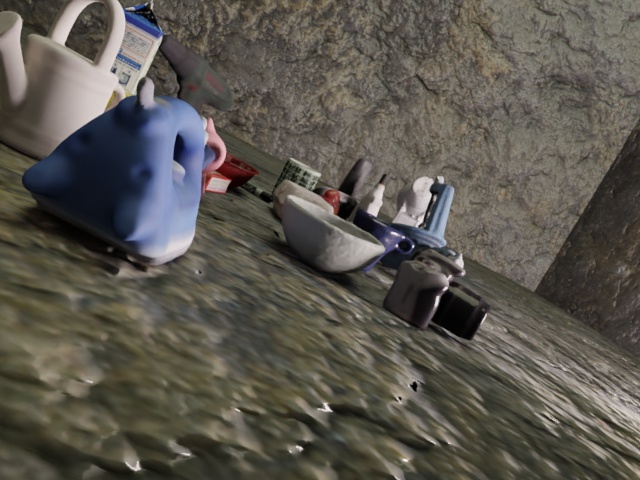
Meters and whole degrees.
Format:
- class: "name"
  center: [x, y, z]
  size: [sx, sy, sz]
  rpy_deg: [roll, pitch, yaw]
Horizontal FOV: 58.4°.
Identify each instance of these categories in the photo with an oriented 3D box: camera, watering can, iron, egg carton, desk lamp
- class: "camera"
  center: [0.181, 0.082, 0.844]
  size: [0.136, 0.101, 0.143]
  rpy_deg: [31, 9, 17]
- class: "watering can"
  center: [-0.281, -0.188, 0.632]
  size: [0.101, 0.194, 0.173]
  rpy_deg: [29, 8, 2]
- class: "iron"
  center: [-0.150, -0.071, 0.538]
  size: [0.118, 0.141, 0.258]
  rpy_deg: [28, 8, 0]
- class: "egg carton"
  center: [-0.037, -0.062, 1.108]
  size: [0.107, 0.069, 0.150]
  rpy_deg: [25, 9, -22]
- class: "desk lamp"
  center: [0.221, -0.055, 1.415]
  size: [0.117, 0.213, 0.204]
  rpy_deg: [30, 8, 11]

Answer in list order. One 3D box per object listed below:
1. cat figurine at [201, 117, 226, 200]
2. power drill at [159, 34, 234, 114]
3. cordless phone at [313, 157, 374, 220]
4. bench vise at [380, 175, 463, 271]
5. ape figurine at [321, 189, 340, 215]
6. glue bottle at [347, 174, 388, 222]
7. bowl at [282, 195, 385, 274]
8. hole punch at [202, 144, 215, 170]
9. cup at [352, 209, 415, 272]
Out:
- class: "cat figurine"
  center: [-0.179, -0.125, 0.852]
  size: [0.067, 0.118, 0.127]
  rpy_deg: [26, 9, -17]
- class: "power drill"
  center: [-0.299, -0.308, 1.256]
  size: [0.075, 0.208, 0.230]
  rpy_deg: [34, 10, 34]
- class: "cordless phone"
  center: [0.045, -0.129, 1.384]
  size: [0.093, 0.185, 0.148]
  rpy_deg: [35, 11, 40]
- class: "bench vise"
  center: [0.226, -0.009, 1.128]
  size: [0.206, 0.219, 0.122]
  rpy_deg: [35, 11, 39]
- class: "ape figurine"
  center: [0.010, -0.066, 1.206]
  size: [0.076, 0.092, 0.077]
  rpy_deg: [22, 10, -37]
- class: "glue bottle"
  center: [0.117, -0.079, 1.356]
  size: [0.037, 0.173, 0.078]
  rpy_deg: [24, 9, -27]
- class: "bowl"
  center: [0.008, 0.003, 0.841]
  size: [0.167, 0.075, 0.167]
  rpy_deg: [28, 8, -4]
- class: "hole punch"
  center: [-0.201, -0.101, 0.728]
  size: [0.108, 0.091, 0.101]
  rpy_deg: [29, 8, 6]
- class: "cup"
  center: [0.097, 0.013, 1.006]
  size: [0.117, 0.095, 0.092]
  rpy_deg: [29, 8, 4]
